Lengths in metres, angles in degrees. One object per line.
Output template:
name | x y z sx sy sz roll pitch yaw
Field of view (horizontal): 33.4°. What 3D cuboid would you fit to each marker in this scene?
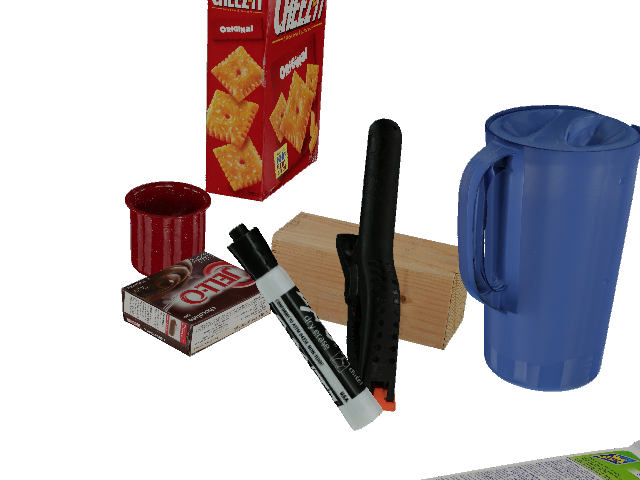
marker | -0.009 0.043 0.550 0.020 0.121 0.020 -35 0 0

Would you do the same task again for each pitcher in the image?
pitcher | 0.198 0.010 0.947 0.149 0.243 0.145 4 23 10

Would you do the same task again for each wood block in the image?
wood block | 0.054 0.042 1.186 0.206 0.091 0.090 13 24 18

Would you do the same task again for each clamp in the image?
clamp | 0.039 0.025 0.798 0.036 0.210 0.165 4 -42 -7

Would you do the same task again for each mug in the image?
mug | -0.175 -0.014 1.182 0.093 0.081 0.117 -16 33 -34

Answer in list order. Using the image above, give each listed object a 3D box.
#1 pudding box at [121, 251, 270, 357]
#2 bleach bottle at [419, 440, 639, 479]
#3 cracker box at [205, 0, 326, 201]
pudding box | -0.113 0.056 0.986 0.090 0.039 0.113 22 33 32
bleach bottle | 0.160 0.166 0.629 0.250 0.068 0.103 -6 20 -21
cracker box | -0.050 -0.165 1.064 0.072 0.214 0.164 11 22 17
